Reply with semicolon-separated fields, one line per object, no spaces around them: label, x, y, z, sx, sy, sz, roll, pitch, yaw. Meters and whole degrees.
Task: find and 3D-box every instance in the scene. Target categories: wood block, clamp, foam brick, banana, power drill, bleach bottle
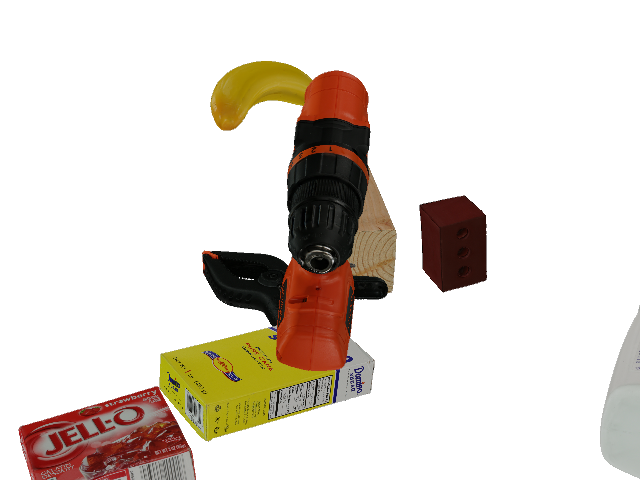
wood block;0.035;-0.017;1.393;0.090;0.090;0.206;-2;27;-7
clamp;-0.053;0.059;1.167;0.210;0.036;0.164;16;31;25
foam brick;0.135;0.002;1.086;0.053;0.078;0.051;-14;30;-13
banana;-0.051;-0.136;0.975;0.070;0.037;0.197;37;27;19
power drill;0.002;0.003;0.738;0.057;0.188;0.184;8;42;1
bleach bottle;0.262;0.082;0.737;0.103;0.068;0.250;11;22;21

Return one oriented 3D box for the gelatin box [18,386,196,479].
gelatin box;-0.126;0.125;0.626;0.089;0.030;0.073;-14;27;-18

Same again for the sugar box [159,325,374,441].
sugar box;-0.048;0.121;0.975;0.175;0.048;0.093;-14;33;-30
